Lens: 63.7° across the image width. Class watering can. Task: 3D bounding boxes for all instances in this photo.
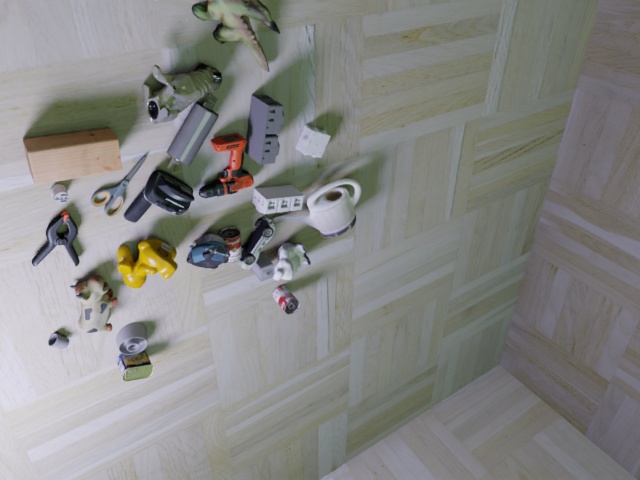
[{"bbox_3d":[0.006,-0.095,1.888,0.349,0.106,0.219,-29,133,-6],"label":"watering can"}]

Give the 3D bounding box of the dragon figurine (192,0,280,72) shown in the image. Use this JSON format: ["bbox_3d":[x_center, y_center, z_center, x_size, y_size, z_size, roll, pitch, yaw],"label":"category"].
[{"bbox_3d":[-0.193,-0.559,1.312,0.122,0.246,0.404,-53,135,-2],"label":"dragon figurine"}]

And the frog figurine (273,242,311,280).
[{"bbox_3d":[-0.124,0.087,1.873,0.162,0.124,0.134,-42,156,-28],"label":"frog figurine"}]
